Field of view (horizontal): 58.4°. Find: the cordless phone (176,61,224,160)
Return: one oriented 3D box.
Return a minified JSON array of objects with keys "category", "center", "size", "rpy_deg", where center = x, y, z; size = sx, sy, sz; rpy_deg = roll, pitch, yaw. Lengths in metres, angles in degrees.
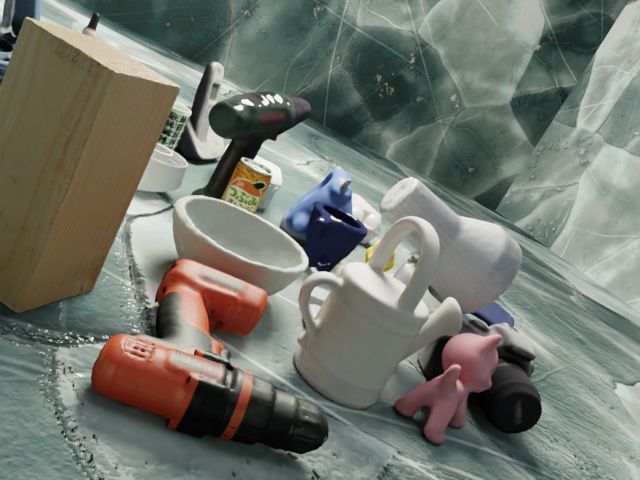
[{"category":"cordless phone","center":[-0.213,-0.250,1.111],"size":[0.094,0.185,0.148],"rpy_deg":[30,15,3]}]

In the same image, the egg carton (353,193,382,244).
[{"category":"egg carton","center":[0.060,-0.054,1.189],"size":[0.108,0.069,0.150],"rpy_deg":[17,19,-36]}]

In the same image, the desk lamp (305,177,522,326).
[{"category":"desk lamp","center":[0.113,0.042,0.710],"size":[0.204,0.213,0.117],"rpy_deg":[24,16,-16]}]

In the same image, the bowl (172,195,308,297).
[{"category":"bowl","center":[-0.102,0.020,0.664],"size":[0.167,0.074,0.167],"rpy_deg":[27,16,-8]}]

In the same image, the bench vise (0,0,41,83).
[{"category":"bench vise","center":[-0.428,-0.290,0.795],"size":[0.122,0.219,0.207],"rpy_deg":[24,16,-17]}]

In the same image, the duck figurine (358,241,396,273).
[{"category":"duck figurine","center":[0.090,0.041,0.911],"size":[0.077,0.086,0.105],"rpy_deg":[32,16,11]}]

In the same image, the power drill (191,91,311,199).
[{"category":"power drill","center":[-0.112,-0.143,0.909],"size":[0.075,0.208,0.230],"rpy_deg":[33,16,16]}]

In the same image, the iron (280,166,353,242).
[{"category":"iron","center":[0.012,-0.071,1.025],"size":[0.119,0.141,0.258],"rpy_deg":[26,16,-10]}]

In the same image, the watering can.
[{"category":"watering can","center":[0.066,0.066,0.588],"size":[0.173,0.194,0.100],"rpy_deg":[13,22,-44]}]

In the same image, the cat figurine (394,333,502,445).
[{"category":"cat figurine","center":[0.153,0.147,0.629],"size":[0.067,0.117,0.128],"rpy_deg":[36,17,25]}]

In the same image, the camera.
[{"category":"camera","center":[0.215,0.163,0.716],"size":[0.143,0.101,0.136],"rpy_deg":[26,16,-10]}]

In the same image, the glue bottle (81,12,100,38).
[{"category":"glue bottle","center":[-0.399,-0.294,0.947],"size":[0.037,0.173,0.078],"rpy_deg":[21,17,-25]}]

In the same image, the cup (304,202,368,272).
[{"category":"cup","center":[0.008,0.003,0.870],"size":[0.091,0.095,0.118],"rpy_deg":[35,16,20]}]

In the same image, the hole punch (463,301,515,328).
[{"category":"hole punch","center":[0.228,0.134,0.852],"size":[0.108,0.091,0.101],"rpy_deg":[32,16,11]}]
